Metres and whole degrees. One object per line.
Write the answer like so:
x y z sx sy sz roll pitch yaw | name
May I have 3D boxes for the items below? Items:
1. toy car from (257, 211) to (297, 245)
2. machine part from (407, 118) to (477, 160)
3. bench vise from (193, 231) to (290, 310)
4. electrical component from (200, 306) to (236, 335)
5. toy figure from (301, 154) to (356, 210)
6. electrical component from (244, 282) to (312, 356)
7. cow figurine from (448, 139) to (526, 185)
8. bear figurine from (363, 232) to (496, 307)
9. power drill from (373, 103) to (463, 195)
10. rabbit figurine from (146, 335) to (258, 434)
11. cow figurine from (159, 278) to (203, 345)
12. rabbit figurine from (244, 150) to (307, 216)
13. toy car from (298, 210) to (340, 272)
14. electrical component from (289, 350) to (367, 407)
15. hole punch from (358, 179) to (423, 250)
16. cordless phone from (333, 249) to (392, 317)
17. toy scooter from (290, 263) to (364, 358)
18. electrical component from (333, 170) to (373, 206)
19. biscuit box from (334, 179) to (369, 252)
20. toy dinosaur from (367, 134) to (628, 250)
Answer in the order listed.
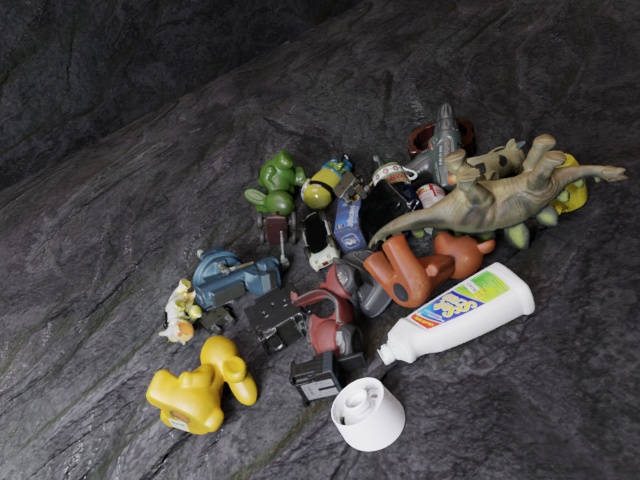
-0.095 -0.030 1.204 0.089 0.202 0.053 3 74 -2 | toy car
0.307 -0.238 1.348 0.179 0.056 0.179 -16 35 12 | machine part
-0.193 0.062 1.187 0.224 0.128 0.241 -33 37 -23 | bench vise
-0.219 0.167 1.139 0.063 0.021 0.094 -37 34 -20 | electrical component
0.026 -0.151 1.382 0.180 0.082 0.089 -40 34 -27 | toy figure
-0.081 0.147 1.047 0.115 0.058 0.134 -29 33 -11 | electrical component
0.369 -0.152 1.147 0.127 0.085 0.195 -7 22 40 | cow figurine
0.197 0.029 0.934 0.196 0.132 0.120 -32 -9 -26 | bear figurine
0.233 -0.193 1.256 0.207 0.086 0.232 -15 63 20 | power drill
-0.191 0.237 0.933 0.163 0.121 0.173 -1 39 24 | rabbit figurine
-0.301 0.167 1.142 0.098 0.068 0.167 -48 23 21 | cow figurine
-0.119 -0.132 1.421 0.159 0.121 0.170 -19 48 15 | rabbit figurine
-0.002 -0.004 1.214 0.073 0.056 0.202 -27 31 7 | toy car
0.017 0.220 0.867 0.119 0.074 0.048 -13 33 11 | electrical component
0.160 -0.053 1.127 0.142 0.092 0.116 -54 53 27 | hole punch
0.130 0.058 1.037 0.184 0.088 0.147 -22 30 -17 | cordless phone
0.007 0.134 0.942 0.135 0.075 0.184 -8 72 26 | toy scooter
0.074 -0.121 1.228 0.078 0.045 0.102 -55 30 7 | electrical component
0.076 -0.058 1.232 0.059 0.062 0.203 -14 34 17 | biscuit box
0.291 -0.062 0.973 0.472 0.198 0.105 -9 36 23 | toy dinosaur
